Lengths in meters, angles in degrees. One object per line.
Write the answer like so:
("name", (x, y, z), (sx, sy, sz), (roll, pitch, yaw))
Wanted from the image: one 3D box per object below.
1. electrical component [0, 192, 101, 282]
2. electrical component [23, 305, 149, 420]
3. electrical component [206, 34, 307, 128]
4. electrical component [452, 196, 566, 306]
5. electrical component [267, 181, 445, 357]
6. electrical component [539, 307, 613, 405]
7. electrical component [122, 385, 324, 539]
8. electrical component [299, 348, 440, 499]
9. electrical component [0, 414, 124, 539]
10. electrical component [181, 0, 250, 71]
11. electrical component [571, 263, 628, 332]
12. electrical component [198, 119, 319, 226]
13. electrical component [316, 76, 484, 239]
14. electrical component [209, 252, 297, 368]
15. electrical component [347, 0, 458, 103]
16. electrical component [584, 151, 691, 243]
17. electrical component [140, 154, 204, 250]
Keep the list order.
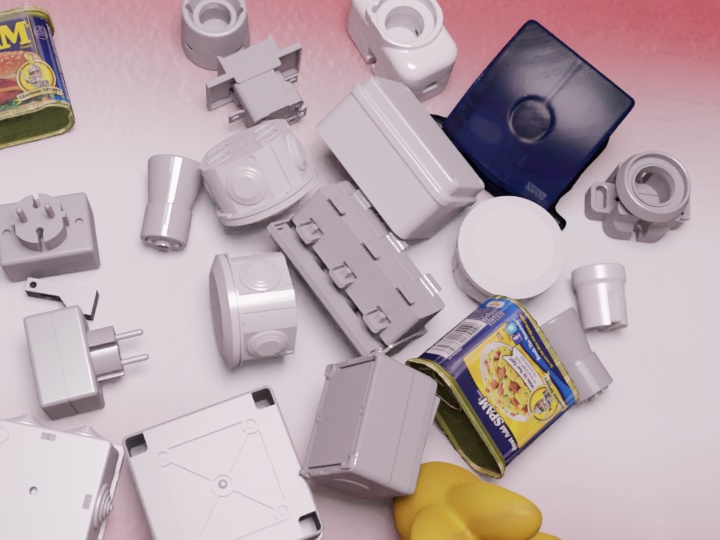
("electrical component", (-0.225, -0.030, 0.764), (0.066, 0.076, 0.047), (-10, 72, -9))
("electrical component", (-0.187, 0.061, 0.752), (0.077, 0.047, 0.065), (-13, 73, -11))
("electrical component", (-0.077, -0.139, 0.836), (0.081, 0.042, 0.063), (-27, 79, -14))
("electrical component", (0.109, -0.010, 0.806), (0.080, 0.051, 0.080), (2, 71, -6))
("electrical component", (0.000, 0.000, 0.778), (0.121, 0.063, 0.079), (53, 33, 12))
("electrical component", (0.156, 0.066, 0.791), (0.044, 0.044, 0.065), (-30, 81, -15))
("electrical component", (-0.092, 0.148, 0.727), (0.109, 0.056, 0.108), (-19, 74, -12))
("electrical component", (0.011, 0.100, 0.714), (0.061, 0.062, 0.096), (28, 63, -27))
("electrical component", (-0.213, 0.150, 0.717), (0.100, 0.048, 0.099), (11, 71, -1))
("electrical component", (-0.114, -0.193, 0.847), (0.055, 0.047, 0.055), (2, 71, -5))
("electrical component", (0.182, 0.021, 0.810), (0.040, 0.040, 0.046), (-3, 77, -7))
("electrical component", (-0.075, -0.071, 0.787), (0.080, 0.080, 0.051), (-33, 114, -16))
("electrical component", (0.032, -0.084, 0.800), (0.057, 0.078, 0.113), (-41, 77, 21))
("electrical component", (-0.077, 0.026, 0.759), (0.051, 0.080, 0.080), (-7, 72, -14))
("electrical component", (0.033, -0.187, 0.855), (0.054, 0.059, 0.095), (-27, 76, -14))
("electrical component", (0.220, -0.057, 0.831), (0.078, 0.057, 0.058), (7, 70, -4))
("electrical component", (-0.141, -0.048, 0.798), (0.044, 0.044, 0.065), (8, 75, -3))
